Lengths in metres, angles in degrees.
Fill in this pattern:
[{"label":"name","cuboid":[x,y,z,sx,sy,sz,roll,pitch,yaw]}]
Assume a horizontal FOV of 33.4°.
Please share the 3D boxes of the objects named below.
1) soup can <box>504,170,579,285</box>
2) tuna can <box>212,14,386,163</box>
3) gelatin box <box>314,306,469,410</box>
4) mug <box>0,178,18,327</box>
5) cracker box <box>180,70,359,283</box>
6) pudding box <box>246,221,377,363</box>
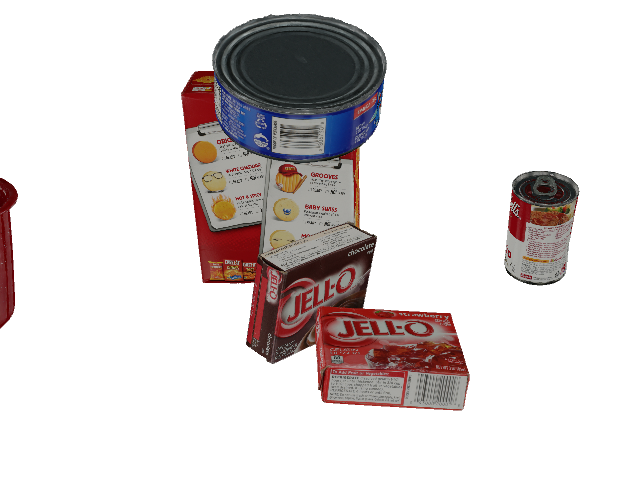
[{"label":"soup can","cuboid":[0.231,-0.013,1.118,0.068,0.102,0.068,-1,34,0]},{"label":"tuna can","cuboid":[-0.011,-0.077,0.533,0.086,0.034,0.086,2,43,-2]},{"label":"gelatin box","cuboid":[0.042,0.071,0.661,0.089,0.030,0.073,4,25,-4]},{"label":"mug","cuboid":[-0.235,0.015,0.636,0.093,0.081,0.117,17,28,27]},{"label":"cracker box","cuboid":[-0.043,-0.062,1.068,0.164,0.214,0.072,0,30,5]},{"label":"pudding box","cuboid":[-0.007,0.042,0.895,0.039,0.090,0.113,31,36,32]}]
